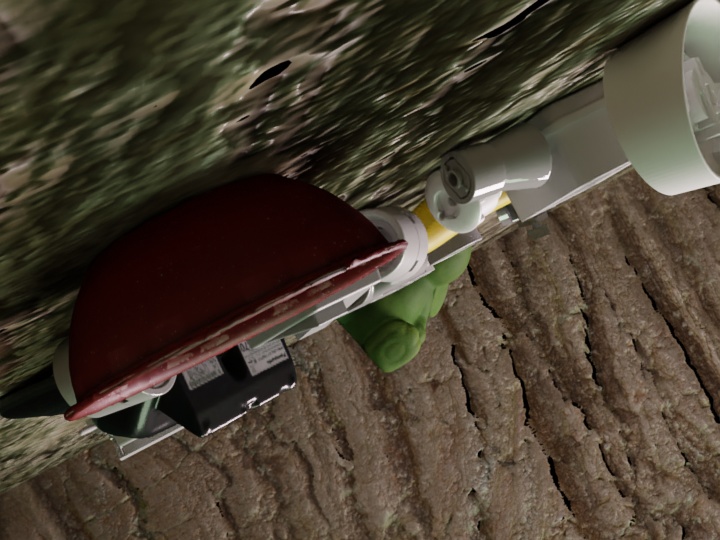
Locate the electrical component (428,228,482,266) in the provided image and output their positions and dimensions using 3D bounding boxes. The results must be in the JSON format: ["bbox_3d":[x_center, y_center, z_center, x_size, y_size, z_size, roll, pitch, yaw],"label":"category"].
[{"bbox_3d":[0.080,-0.037,1.013,0.055,0.047,0.055,-27,177,-2],"label":"electrical component"}]

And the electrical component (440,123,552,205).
[{"bbox_3d":[0.085,-0.066,0.691,0.065,0.044,0.044,-20,173,-30],"label":"electrical component"}]

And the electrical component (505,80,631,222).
[{"bbox_3d":[0.149,-0.085,0.757,0.078,0.057,0.113,-26,176,-19],"label":"electrical component"}]

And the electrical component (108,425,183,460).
[{"bbox_3d":[-0.184,0.109,0.990,0.121,0.078,0.063,-27,155,-4],"label":"electrical component"}]

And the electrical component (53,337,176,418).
[{"bbox_3d":[-0.140,0.053,0.611,0.047,0.055,0.055,-25,178,24],"label":"electrical component"}]

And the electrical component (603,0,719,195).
[{"bbox_3d":[0.183,-0.094,0.602,0.064,0.099,0.099,-23,-179,40],"label":"electrical component"}]

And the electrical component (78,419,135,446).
[{"bbox_3d":[-0.197,0.107,0.859,0.077,0.065,0.047,-24,175,-44],"label":"electrical component"}]

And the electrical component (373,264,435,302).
[{"bbox_3d":[0.031,-0.006,1.069,0.080,0.051,0.080,-27,177,-2],"label":"electrical component"}]

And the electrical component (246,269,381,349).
[{"bbox_3d":[-0.041,0.011,0.676,0.062,0.061,0.096,-25,175,-40],"label":"electrical component"}]

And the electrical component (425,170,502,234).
[{"bbox_3d":[0.079,-0.058,0.751,0.062,0.048,0.048,-34,-179,-37],"label":"electrical component"}]

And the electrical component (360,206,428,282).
[{"bbox_3d":[0.015,-0.018,0.754,0.055,0.055,0.047,-29,173,19],"label":"electrical component"}]

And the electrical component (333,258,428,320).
[{"bbox_3d":[0.000,0.000,0.894,0.095,0.053,0.059,-30,176,35],"label":"electrical component"}]
